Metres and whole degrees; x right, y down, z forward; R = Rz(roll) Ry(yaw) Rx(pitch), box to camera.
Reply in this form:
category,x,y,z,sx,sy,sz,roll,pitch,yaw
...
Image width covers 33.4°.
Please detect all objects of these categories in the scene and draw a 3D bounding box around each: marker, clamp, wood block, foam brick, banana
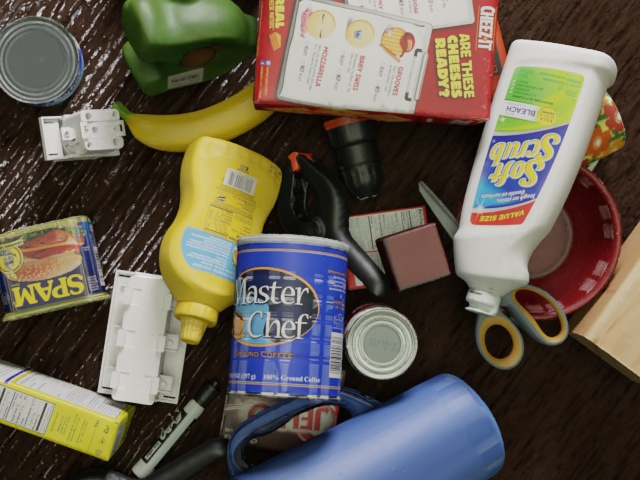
category,x,y,z,sx,sy,sz,roll,pitch,yaw
marker,-0.141,0.187,1.058,0.020,0.020,0.121,40,89,-1
clamp,-0.007,0.001,1.039,0.120,0.039,0.171,-29,69,25
wood block,0.339,0.032,1.034,0.090,0.091,0.206,36,89,-1
foam brick,0.087,0.016,1.003,0.051,0.078,0.053,-18,91,-2
clamp,-0.179,0.277,1.042,0.210,0.036,0.164,-6,105,5
banana,-0.104,-0.128,1.050,0.198,0.037,0.069,-15,91,-1

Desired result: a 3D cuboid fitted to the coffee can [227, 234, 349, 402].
category,x,y,z,sx,sy,sz,roll,pitch,yaw
coffee can,-0.028,0.072,0.957,0.103,0.103,0.140,3,82,-2

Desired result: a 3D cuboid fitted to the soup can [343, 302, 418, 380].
category,x,y,z,sx,sy,sz,roll,pitch,yaw
soup can,0.055,0.096,1.021,0.068,0.102,0.068,0,90,-1

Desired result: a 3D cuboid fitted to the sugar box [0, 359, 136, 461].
category,x,y,z,sx,sy,sz,roll,pitch,yaw
sugar box,-0.271,0.155,1.018,0.176,0.093,0.048,17,90,-1

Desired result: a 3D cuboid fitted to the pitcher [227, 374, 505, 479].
category,x,y,z,sx,sy,sz,roll,pitch,yaw
pitcher,0.041,0.214,0.989,0.242,0.145,0.149,-27,115,-20

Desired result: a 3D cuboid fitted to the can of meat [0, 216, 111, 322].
category,x,y,z,sx,sy,sz,roll,pitch,yaw
can of meat,-0.263,0.028,1.038,0.102,0.057,0.084,-12,88,-1

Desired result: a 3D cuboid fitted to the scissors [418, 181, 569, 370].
category,x,y,z,sx,sy,sz,roll,pitch,yaw
scissors,0.144,0.043,1.012,0.202,0.016,0.096,38,93,-1

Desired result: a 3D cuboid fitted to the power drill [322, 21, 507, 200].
category,x,y,z,sx,sy,sz,roll,pitch,yaw
power drill,0.091,-0.145,1.045,0.187,0.057,0.184,-14,93,-2

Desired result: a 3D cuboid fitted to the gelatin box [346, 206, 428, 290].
category,x,y,z,sx,sy,sz,roll,pitch,yaw
gelatin box,0.066,0.008,1.058,0.089,0.030,0.073,-8,89,-1

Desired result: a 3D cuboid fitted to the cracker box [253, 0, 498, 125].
category,x,y,z,sx,sy,sz,roll,pitch,yaw
cracker box,0.050,-0.194,0.978,0.213,0.072,0.164,4,92,-3

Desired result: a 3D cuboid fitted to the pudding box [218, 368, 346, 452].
category,x,y,z,sx,sy,sz,roll,pitch,yaw
pudding box,-0.037,0.161,1.050,0.113,0.039,0.090,10,90,-2

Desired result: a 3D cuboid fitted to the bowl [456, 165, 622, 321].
category,x,y,z,sx,sy,sz,roll,pitch,yaw
bowl,0.208,-0.004,1.045,0.162,0.055,0.162,0,93,1

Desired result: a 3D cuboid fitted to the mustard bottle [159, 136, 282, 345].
category,x,y,z,sx,sy,sz,roll,pitch,yaw
mustard bottle,-0.100,0.005,1.008,0.096,0.058,0.191,22,69,-27

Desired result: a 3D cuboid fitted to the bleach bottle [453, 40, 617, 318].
category,x,y,z,sx,sy,sz,roll,pitch,yaw
bleach bottle,0.188,-0.051,0.972,0.103,0.068,0.251,14,84,23

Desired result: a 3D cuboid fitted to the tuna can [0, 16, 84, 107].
category,x,y,z,sx,sy,sz,roll,pitch,yaw
tuna can,-0.276,-0.174,1.048,0.086,0.034,0.086,0,90,-2
